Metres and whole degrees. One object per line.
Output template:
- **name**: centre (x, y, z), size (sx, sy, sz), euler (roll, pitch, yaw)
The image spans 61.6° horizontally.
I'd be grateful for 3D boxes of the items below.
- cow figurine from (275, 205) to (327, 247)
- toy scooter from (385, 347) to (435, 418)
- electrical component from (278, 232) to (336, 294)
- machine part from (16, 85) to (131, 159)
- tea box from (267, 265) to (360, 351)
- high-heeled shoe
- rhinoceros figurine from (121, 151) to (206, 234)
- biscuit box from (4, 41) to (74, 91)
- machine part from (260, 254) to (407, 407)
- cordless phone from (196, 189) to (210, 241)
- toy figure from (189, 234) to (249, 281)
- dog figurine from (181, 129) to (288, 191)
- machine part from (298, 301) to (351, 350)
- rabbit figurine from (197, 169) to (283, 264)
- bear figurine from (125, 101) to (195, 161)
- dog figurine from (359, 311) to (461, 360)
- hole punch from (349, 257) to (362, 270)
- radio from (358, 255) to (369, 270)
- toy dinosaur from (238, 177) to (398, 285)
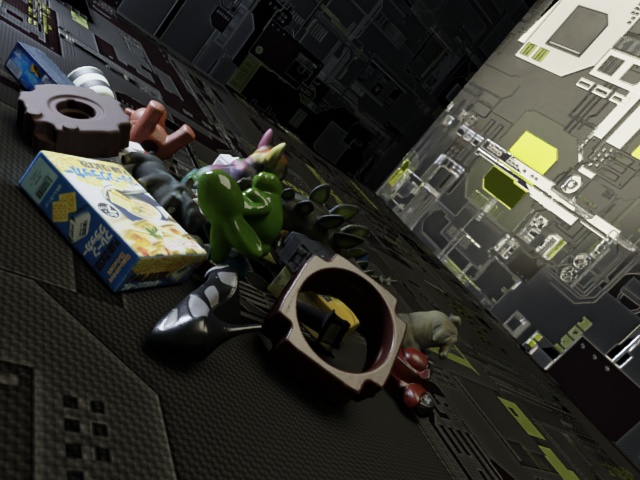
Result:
- **cow figurine**: centre (-0.067, -0.046, 1.297), size (0.195, 0.085, 0.127), euler (-5, 37, -25)
- **toy scooter**: centre (0.159, 0.255, 1.052), size (0.135, 0.075, 0.184), euler (38, 18, -6)
- **electrical component**: centre (-0.011, 0.042, 1.016), size (0.134, 0.058, 0.114), euler (47, 15, 30)
- **machine part**: centre (-0.404, -0.198, 0.886), size (0.179, 0.056, 0.179), euler (16, 33, -11)
- **tea box**: centre (-0.008, 0.123, 1.030), size (0.170, 0.068, 0.098), euler (44, 14, 13)
- **high-heeled shoe**: centre (-0.174, 0.093, 0.733), size (0.145, 0.086, 0.249), euler (-3, 14, -25)
- **rhinoceros figurine**: centre (-0.264, -0.078, 0.902), size (0.112, 0.073, 0.190), euler (-9, 42, -46)
- **biscuit box**: centre (-0.511, -0.290, 1.018), size (0.203, 0.059, 0.063), euler (45, 15, 18)
- **machine part**: centre (0.023, 0.139, 0.841), size (0.201, 0.087, 0.201), euler (37, 49, -5)
- **cordless phone**: centre (-0.240, -0.049, 0.979), size (0.184, 0.088, 0.147), euler (19, 23, -29)
- **toy figure**: centre (-0.189, 0.025, 0.883), size (0.154, 0.058, 0.064), euler (27, -16, -39)
- **dog figurine**: centre (-0.169, -0.145, 1.143), size (0.191, 0.219, 0.109), euler (29, 14, -43)
- **machine part**: centre (-0.017, 0.138, 0.944), size (0.139, 0.084, 0.039), euler (25, 43, 7)
- **rabbit figurine**: centre (-0.141, -0.040, 0.847), size (0.170, 0.121, 0.159), euler (37, 47, -62)
- **bear figurine**: centre (-0.358, -0.251, 1.176), size (0.120, 0.132, 0.196), euler (40, 17, -32)
- **dog figurine**: centre (0.198, 0.183, 1.199), size (0.190, 0.172, 0.121), euler (43, 0, -18)
- **hole punch**: centre (0.067, 0.113, 1.129), size (0.116, 0.092, 0.142), euler (44, -24, 24)
- **radio**: centre (0.027, 0.017, 1.478), size (0.229, 0.073, 0.131), euler (37, 14, -6)
- **toy dinosaur**: centre (-0.002, -0.003, 1.138), size (0.470, 0.199, 0.105), euler (41, 39, -43)
